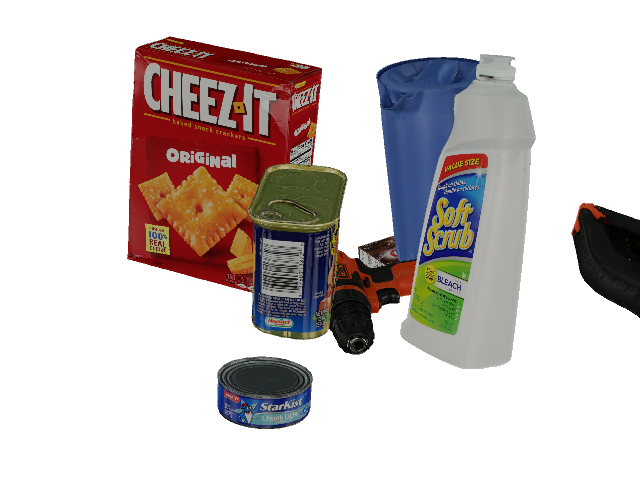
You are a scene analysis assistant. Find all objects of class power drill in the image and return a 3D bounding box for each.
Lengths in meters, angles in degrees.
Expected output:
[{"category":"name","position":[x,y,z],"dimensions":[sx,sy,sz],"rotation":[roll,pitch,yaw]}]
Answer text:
[{"category":"power drill","position":[0.091,0.059,1.163],"dimensions":[0.187,0.057,0.184],"rotation":[-4,28,-7]}]

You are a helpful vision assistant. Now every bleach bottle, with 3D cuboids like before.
[{"category":"bleach bottle","position":[0.126,-0.027,0.882],"dimensions":[0.067,0.251,0.103],"rotation":[-4,16,-32]}]

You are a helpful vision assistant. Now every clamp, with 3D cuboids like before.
[{"category":"clamp","position":[0.240,0.033,0.716],"dimensions":[0.120,0.039,0.171],"rotation":[-5,44,-26]}]

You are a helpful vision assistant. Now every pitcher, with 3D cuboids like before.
[{"category":"pitcher","position":[0.146,-0.091,1.266],"dimensions":[0.149,0.243,0.145],"rotation":[-4,25,2]}]

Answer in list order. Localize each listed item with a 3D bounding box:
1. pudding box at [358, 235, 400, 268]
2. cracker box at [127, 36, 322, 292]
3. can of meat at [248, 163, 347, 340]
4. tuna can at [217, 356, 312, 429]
[{"category":"pudding box","position":[0.127,0.025,1.615],"dimensions":[0.113,0.039,0.090],"rotation":[-19,28,-25]},{"category":"cracker box","position":[-0.095,-0.068,1.001],"dimensions":[0.164,0.214,0.072],"rotation":[15,25,19]},{"category":"can of meat","position":[-0.015,0.006,0.711],"dimensions":[0.057,0.084,0.102],"rotation":[5,25,4]},{"category":"tuna can","position":[-0.050,0.136,0.959],"dimensions":[0.086,0.034,0.086],"rotation":[3,17,-1]}]
